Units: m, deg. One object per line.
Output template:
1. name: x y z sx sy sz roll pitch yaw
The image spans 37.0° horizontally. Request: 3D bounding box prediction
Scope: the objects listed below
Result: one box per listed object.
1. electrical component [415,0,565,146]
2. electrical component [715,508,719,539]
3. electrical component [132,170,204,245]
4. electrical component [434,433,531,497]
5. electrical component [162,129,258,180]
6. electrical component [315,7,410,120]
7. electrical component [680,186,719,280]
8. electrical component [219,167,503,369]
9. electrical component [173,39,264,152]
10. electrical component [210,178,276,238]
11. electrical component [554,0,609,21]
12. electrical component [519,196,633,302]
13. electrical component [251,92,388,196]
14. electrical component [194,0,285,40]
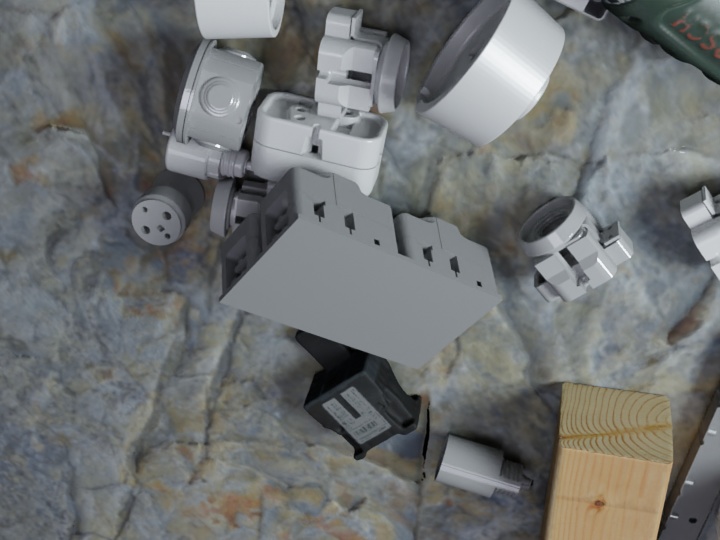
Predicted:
1. electrical component: 0.094 -0.135 0.735 0.060 0.108 0.108 33 121 -15
2. electrical component: 0.338 0.228 0.866 0.062 0.150 0.089 25 122 -4
3. electrical component: -0.155 -0.050 0.866 0.045 0.055 0.045 5 121 9
4. electrical component: 0.111 0.177 0.948 0.081 0.043 0.043 17 122 2
5. electrical component: -0.116 -0.090 0.844 0.078 0.040 0.040 15 122 3
6. electrical component: 0.003 -0.145 0.776 0.057 0.058 0.078 12 121 8
7. electrical component: 0.279 -0.030 0.783 0.057 0.058 0.078 -29 110 28
8. electrical component: 0.000 0.000 0.818 0.186 0.060 0.105 21 133 -30
9. electrical component: -0.105 -0.127 0.797 0.051 0.080 0.080 17 122 -4
10. electrical component: -0.089 -0.047 0.860 0.055 0.048 0.066 10 124 -1
11. electrical component: 0.136 -0.235 0.695 0.109 0.056 0.108 25 122 -3
12. electrical component: 0.158 -0.018 0.816 0.078 0.058 0.057 -32 111 26
13. electrical component: -0.032 -0.091 0.817 0.095 0.053 0.059 14 122 4
14. electrical component: -0.072 -0.209 0.729 0.060 0.108 0.108 5 121 2
